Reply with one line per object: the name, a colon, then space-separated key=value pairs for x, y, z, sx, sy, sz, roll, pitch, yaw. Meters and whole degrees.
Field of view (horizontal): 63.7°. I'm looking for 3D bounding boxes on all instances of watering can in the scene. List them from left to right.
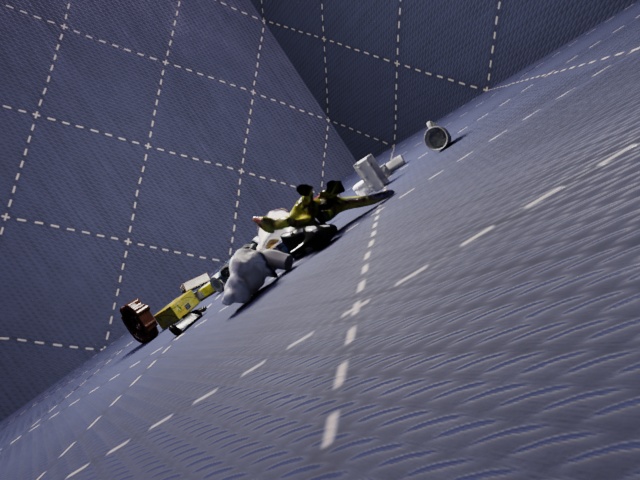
watering can: x=-0.130 y=-0.049 z=1.899 sx=0.345 sy=0.103 sz=0.228 roll=-45 pitch=27 yaw=10

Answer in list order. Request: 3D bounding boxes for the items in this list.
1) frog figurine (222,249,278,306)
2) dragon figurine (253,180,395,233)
frog figurine: x=-0.204 y=0.104 z=1.337 sx=0.162 sy=0.124 sz=0.134 roll=-46 pitch=-24 yaw=-23
dragon figurine: x=0.005 y=-0.078 z=1.548 sx=0.411 sy=0.124 sz=0.239 roll=-6 pitch=-14 yaw=-9
